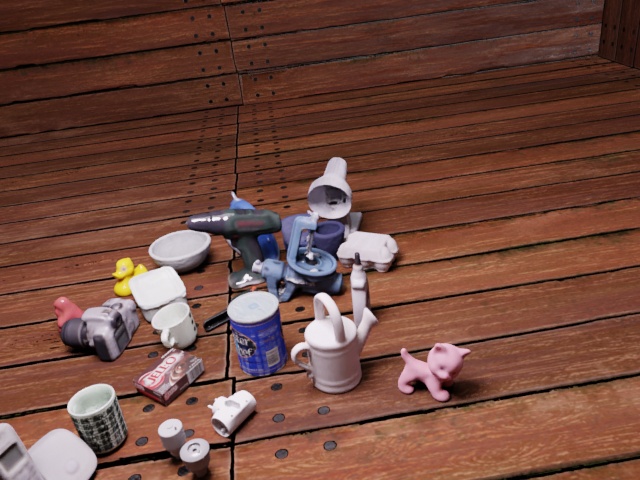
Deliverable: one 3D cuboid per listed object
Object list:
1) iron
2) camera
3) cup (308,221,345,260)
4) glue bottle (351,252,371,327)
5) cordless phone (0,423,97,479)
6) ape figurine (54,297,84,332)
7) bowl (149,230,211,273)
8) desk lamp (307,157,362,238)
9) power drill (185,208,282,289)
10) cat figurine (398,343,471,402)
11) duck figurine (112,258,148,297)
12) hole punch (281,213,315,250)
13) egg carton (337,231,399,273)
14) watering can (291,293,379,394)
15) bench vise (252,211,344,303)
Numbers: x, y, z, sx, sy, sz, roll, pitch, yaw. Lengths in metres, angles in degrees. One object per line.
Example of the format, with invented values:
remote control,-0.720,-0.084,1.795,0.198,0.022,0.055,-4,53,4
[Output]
iron,-0.187,-0.038,1.599,0.119,0.142,0.257,-22,32,-25
camera,-0.501,0.191,1.290,0.136,0.101,0.143,-2,29,10
cup,0.014,0.005,1.524,0.117,0.095,0.092,16,36,36
glue bottle,0.087,0.103,1.245,0.037,0.173,0.078,-3,29,9
cordless phone,-0.448,0.344,0.908,0.094,0.185,0.148,4,30,20
ape figurine,-0.598,0.174,1.353,0.076,0.092,0.078,-2,29,9
bowl,-0.376,0.041,1.566,0.167,0.075,0.167,-5,28,3
desk lamp,0.045,-0.110,1.604,0.117,0.214,0.203,0,29,13
power drill,-0.203,0.014,1.437,0.230,0.209,0.075,-14,29,-13
cat figurine,0.207,0.227,1.047,0.127,0.118,0.067,6,31,22
duck figurine,-0.500,0.087,1.499,0.077,0.086,0.105,9,32,27
hole punch,-0.049,-0.014,1.577,0.109,0.091,0.101,-13,29,-10
egg carton,0.125,0.030,1.480,0.150,0.069,0.107,6,31,23
watering can,0.028,0.183,1.089,0.100,0.194,0.173,20,38,40
bench vise,-0.056,0.044,1.337,0.207,0.220,0.121,-13,29,-10
